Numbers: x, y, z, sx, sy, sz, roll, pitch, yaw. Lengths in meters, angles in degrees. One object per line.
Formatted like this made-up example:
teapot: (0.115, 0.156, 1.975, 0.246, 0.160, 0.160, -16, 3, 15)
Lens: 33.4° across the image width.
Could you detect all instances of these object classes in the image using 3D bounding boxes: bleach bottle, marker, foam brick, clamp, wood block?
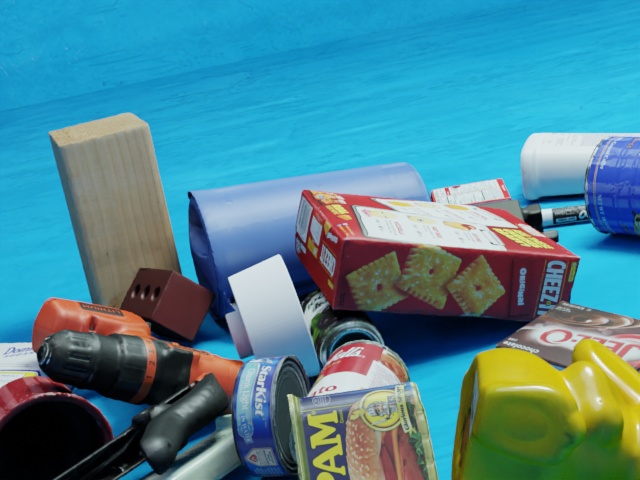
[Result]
bleach bottle: (0.365, -0.091, 1.231, 0.251, 0.068, 0.102, -1, 22, 21)
marker: (0.297, -0.031, 1.153, 0.121, 0.020, 0.020, -7, 18, 10)
foam brick: (-0.149, 0.062, 1.028, 0.078, 0.051, 0.053, 0, 61, 55)
clamp: (-0.108, 0.133, 0.739, 0.120, 0.039, 0.171, -20, 10, 37)
wood block: (-0.204, -0.015, 1.089, 0.090, 0.206, 0.091, -16, 19, -17)

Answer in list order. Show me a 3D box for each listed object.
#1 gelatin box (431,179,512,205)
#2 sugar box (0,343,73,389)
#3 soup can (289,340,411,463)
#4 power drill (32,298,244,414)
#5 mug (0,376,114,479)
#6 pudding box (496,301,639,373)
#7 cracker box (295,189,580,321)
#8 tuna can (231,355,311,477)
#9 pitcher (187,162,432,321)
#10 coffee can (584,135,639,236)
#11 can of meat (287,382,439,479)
gelatin box: (0.175, -0.041, 1.237, 0.089, 0.030, 0.073, -9, 20, 4)
sugar box: (-0.291, 0.143, 0.925, 0.093, 0.048, 0.176, -3, 16, 21)
soup can: (0.023, 0.124, 0.765, 0.069, 0.068, 0.102, -5, 18, 18)
power drill: (-0.170, 0.094, 0.880, 0.184, 0.057, 0.188, 19, -2, -36)
mug: (-0.218, 0.153, 0.788, 0.117, 0.093, 0.082, -21, 16, -22)
pudding box: (0.206, 0.089, 0.814, 0.089, 0.039, 0.114, -25, 23, -37)
cracker box: (0.097, 0.015, 0.961, 0.213, 0.072, 0.164, 5, 15, -15)
tuna can: (-0.033, 0.126, 0.764, 0.034, 0.086, 0.086, -6, 19, 17)
pitcher: (-0.007, 0.001, 1.086, 0.242, 0.149, 0.145, -12, 3, -14)
coffee can: (0.348, -0.051, 1.051, 0.141, 0.103, 0.102, 7, 25, 44)
can of meat: (0.028, 0.143, 0.665, 0.084, 0.102, 0.057, -8, -24, -2)
